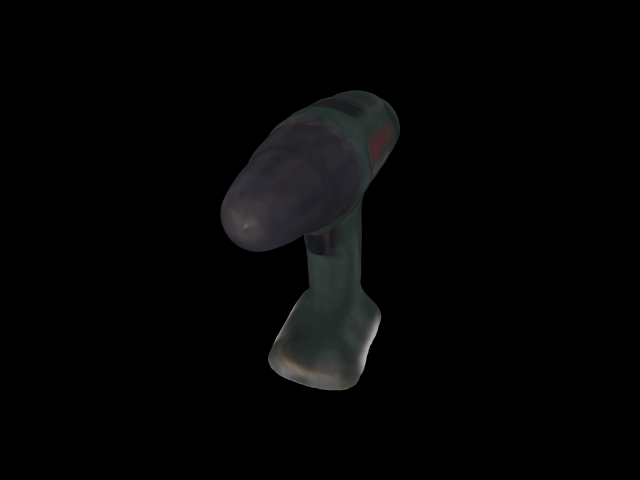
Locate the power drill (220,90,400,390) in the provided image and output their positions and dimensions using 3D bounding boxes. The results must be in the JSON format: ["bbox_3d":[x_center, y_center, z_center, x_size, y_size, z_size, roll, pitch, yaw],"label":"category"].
[{"bbox_3d":[0.004,0.001,0.400,0.075,0.208,0.230,11,39,14],"label":"power drill"}]
